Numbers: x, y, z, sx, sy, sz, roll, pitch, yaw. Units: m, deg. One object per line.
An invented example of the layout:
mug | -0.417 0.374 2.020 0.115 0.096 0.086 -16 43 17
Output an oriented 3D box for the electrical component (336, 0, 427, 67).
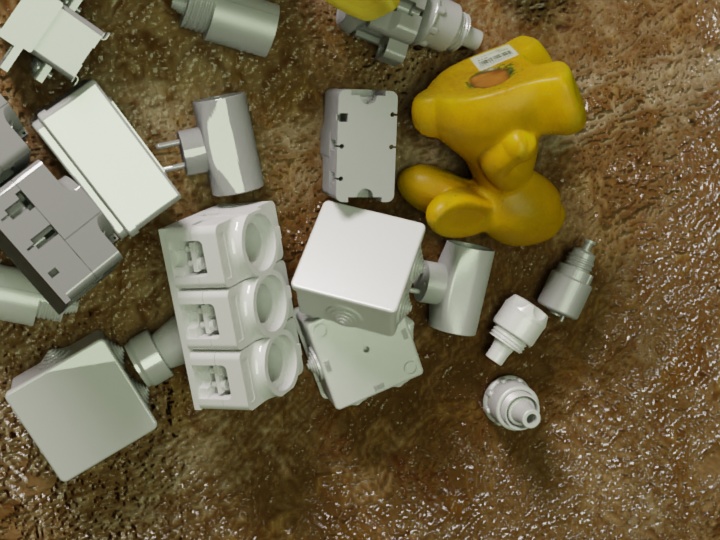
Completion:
electrical component | 0.016 -0.213 0.873 0.057 0.058 0.078 18 85 -18

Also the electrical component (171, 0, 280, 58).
electrical component | -0.109 -0.200 0.849 0.081 0.043 0.043 13 97 -18

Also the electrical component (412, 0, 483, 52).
electrical component | 0.073 -0.202 0.899 0.062 0.048 0.048 17 96 -25

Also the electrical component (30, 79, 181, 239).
electrical component | -0.194 -0.086 0.814 0.056 0.109 0.108 -38 108 -9

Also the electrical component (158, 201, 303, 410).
electrical component | -0.097 0.027 0.864 0.062 0.089 0.150 -2 105 27

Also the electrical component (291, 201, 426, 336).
electrical component | 0.000 0.000 0.883 0.100 0.048 0.099 14 59 11

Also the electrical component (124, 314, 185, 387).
electrical component | -0.160 0.065 0.887 0.055 0.045 0.045 -30 107 -8

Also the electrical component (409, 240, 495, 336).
electrical component | 0.072 0.013 0.942 0.079 0.043 0.077 10 98 -17

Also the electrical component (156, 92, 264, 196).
electrical component | -0.123 -0.098 0.865 0.079 0.043 0.077 -14 104 -12

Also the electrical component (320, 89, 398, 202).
electrical component | -0.002 -0.104 0.891 0.050 0.056 0.089 -1 101 -15

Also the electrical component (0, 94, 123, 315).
electrical component | -0.255 -0.061 0.782 0.060 0.105 0.186 -42 97 -18

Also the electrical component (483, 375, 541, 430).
electrical component | 0.143 0.125 0.974 0.048 0.062 0.048 -3 102 -15

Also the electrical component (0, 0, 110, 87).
electrical component | -0.225 -0.173 0.780 0.063 0.121 0.078 34 91 -22

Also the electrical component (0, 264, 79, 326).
electrical component | -0.264 0.021 0.850 0.081 0.043 0.043 12 97 -18

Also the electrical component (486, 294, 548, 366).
electrical component | 0.138 0.056 0.969 0.043 0.043 0.062 34 91 -19

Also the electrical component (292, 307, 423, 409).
electrical component | -0.001 0.063 0.928 0.100 0.048 0.099 -22 107 -11

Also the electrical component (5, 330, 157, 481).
electrical component | -0.226 0.108 0.875 0.100 0.048 0.099 -31 107 -8

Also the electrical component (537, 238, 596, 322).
electrical component | 0.192 0.009 0.976 0.040 0.040 0.078 23 94 -19
